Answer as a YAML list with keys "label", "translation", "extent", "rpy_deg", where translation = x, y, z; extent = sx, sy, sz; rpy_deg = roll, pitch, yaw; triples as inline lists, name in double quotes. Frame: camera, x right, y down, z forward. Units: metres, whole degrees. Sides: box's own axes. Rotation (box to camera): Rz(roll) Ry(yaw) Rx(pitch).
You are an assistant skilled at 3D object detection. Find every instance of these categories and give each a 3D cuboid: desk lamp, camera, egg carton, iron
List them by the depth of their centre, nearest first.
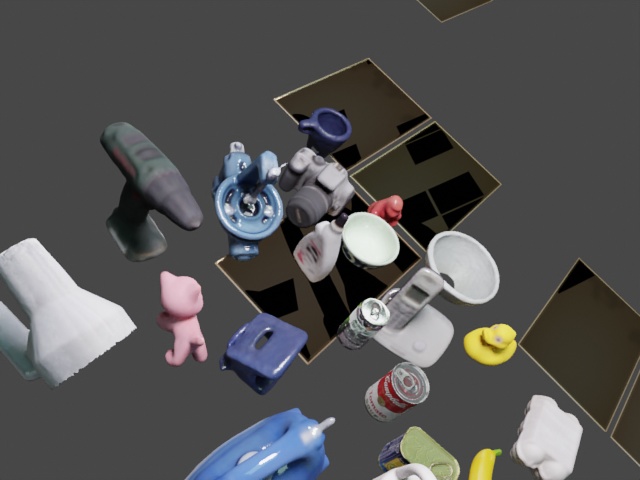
- label: "desk lamp"
  translation: [-0.345, 0.104, 0.730]
  extent: [0.203, 0.213, 0.118]
  rpy_deg: [44, 49, 7]
- label: "iron"
  translation: [-0.093, 0.312, 0.759]
  extent: [0.259, 0.141, 0.118]
  rpy_deg: [-21, 69, -36]
- label: "egg carton"
  translation: [0.407, 0.360, 1.030]
  extent: [0.107, 0.069, 0.150]
  rpy_deg: [38, 49, 2]
- label: "camera"
  translation: [-0.017, -0.099, 1.118]
  extent: [0.143, 0.100, 0.137]
  rpy_deg: [38, 49, 2]

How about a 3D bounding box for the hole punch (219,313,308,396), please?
- label: "hole punch"
  translation: [-0.088, 0.171, 0.895]
  extent: [0.101, 0.091, 0.109]
  rpy_deg: [39, 49, 3]

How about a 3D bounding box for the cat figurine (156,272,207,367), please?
- label: "cat figurine"
  translation: [-0.202, 0.112, 0.861]
  extent: [0.067, 0.117, 0.127]
  rpy_deg: [-10, 63, -32]

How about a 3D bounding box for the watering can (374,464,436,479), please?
- label: "watering can"
  translation: [0.120, 0.367, 0.794]
  extent: [0.173, 0.194, 0.101]
  rpy_deg: [-19, 67, -36]

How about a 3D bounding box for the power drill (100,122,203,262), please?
- label: "power drill"
  translation: [-0.268, -0.059, 0.889]
  extent: [0.076, 0.208, 0.229]
  rpy_deg: [-26, 72, -38]

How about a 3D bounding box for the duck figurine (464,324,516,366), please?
- label: "duck figurine"
  translation: [0.341, 0.194, 1.103]
  extent: [0.105, 0.086, 0.077]
  rpy_deg: [11, 53, -20]

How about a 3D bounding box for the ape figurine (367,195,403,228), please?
- label: "ape figurine"
  translation: [0.137, -0.056, 1.172]
  extent: [0.078, 0.092, 0.076]
  rpy_deg: [4, 56, -25]

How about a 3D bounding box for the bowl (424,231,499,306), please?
- label: "bowl"
  translation: [0.275, 0.069, 1.166]
  extent: [0.168, 0.074, 0.167]
  rpy_deg: [14, 52, -18]

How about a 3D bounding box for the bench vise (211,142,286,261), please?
- label: "bench vise"
  translation: [-0.132, -0.097, 0.978]
  extent: [0.122, 0.219, 0.207]
  rpy_deg: [-17, 66, -35]

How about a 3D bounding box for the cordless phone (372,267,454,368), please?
- label: "cordless phone"
  translation: [0.180, 0.132, 0.999]
  extent: [0.147, 0.185, 0.094]
  rpy_deg: [31, 49, -4]

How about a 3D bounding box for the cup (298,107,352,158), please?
- label: "cup"
  translation: [-0.002, -0.218, 1.214]
  extent: [0.118, 0.095, 0.091]
  rpy_deg: [-4, 59, -29]

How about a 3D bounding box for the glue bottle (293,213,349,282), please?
- label: "glue bottle"
  translation: [0.009, 0.004, 1.010]
  extent: [0.037, 0.173, 0.078]
  rpy_deg: [-26, 71, -38]
